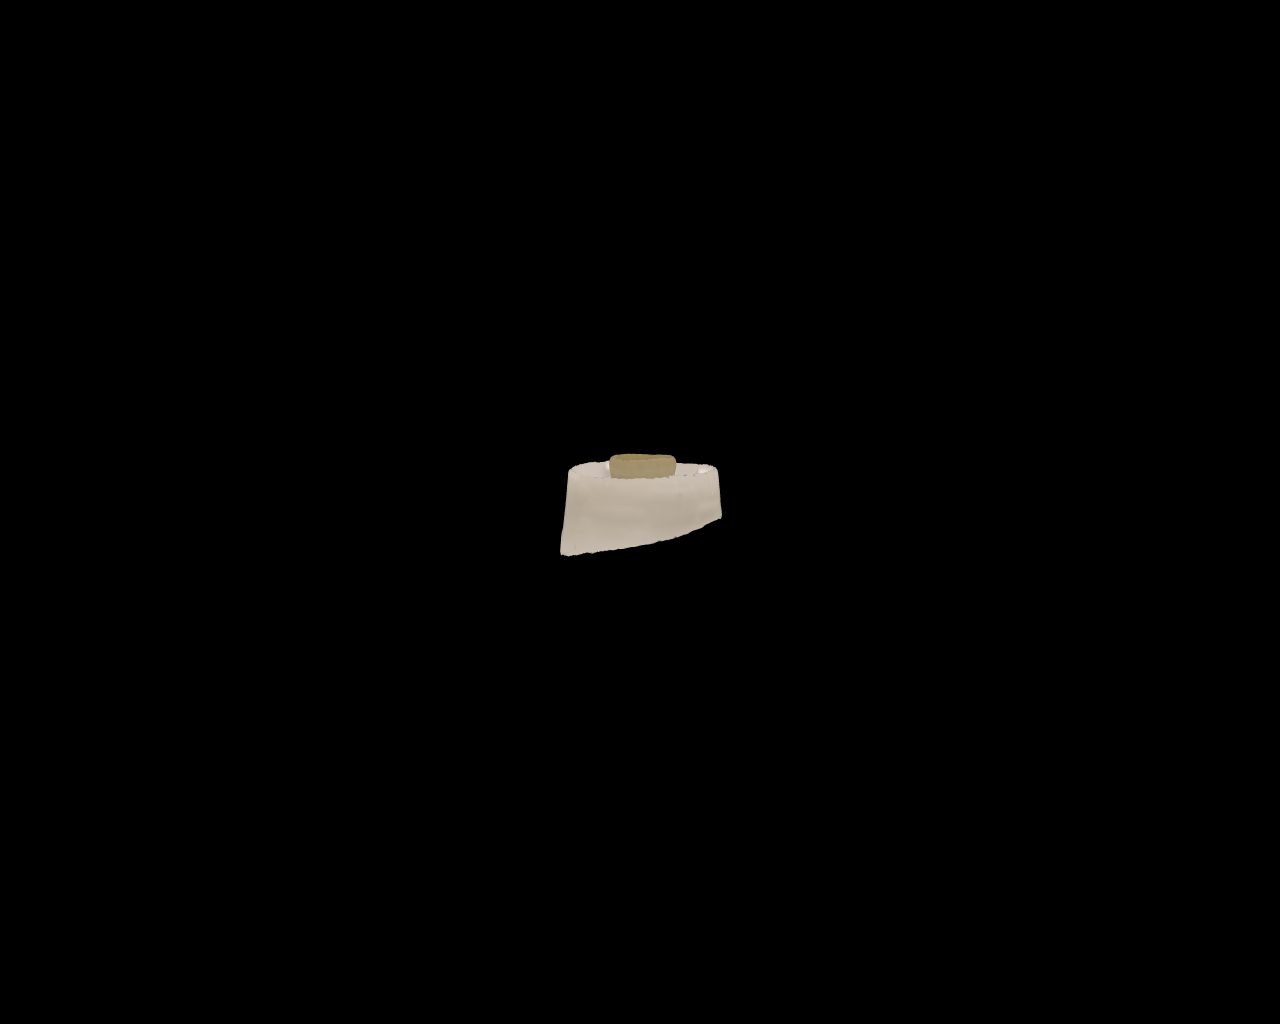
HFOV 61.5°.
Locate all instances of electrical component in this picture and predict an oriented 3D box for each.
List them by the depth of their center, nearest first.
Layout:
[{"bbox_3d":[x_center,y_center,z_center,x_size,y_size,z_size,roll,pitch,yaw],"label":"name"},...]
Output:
[{"bbox_3d":[0.001,-0.003,0.650,0.099,0.064,0.099,0,9,0],"label":"electrical component"}]
